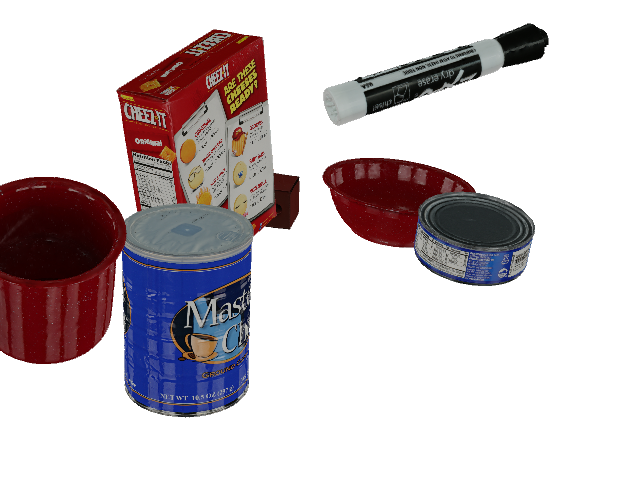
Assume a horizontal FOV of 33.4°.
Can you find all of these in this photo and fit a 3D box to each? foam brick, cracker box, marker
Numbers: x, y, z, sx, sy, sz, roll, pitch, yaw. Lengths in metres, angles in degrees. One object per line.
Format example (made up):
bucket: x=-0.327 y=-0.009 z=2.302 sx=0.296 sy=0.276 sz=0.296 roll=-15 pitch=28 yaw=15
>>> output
foam brick: x=-0.069 y=-0.052 z=1.334 sx=0.078 sy=0.053 sz=0.051 roll=7 pitch=28 yaw=11
cracker box: x=-0.120 y=-0.084 z=1.084 sx=0.072 sy=0.214 sz=0.164 roll=14 pitch=37 yaw=26
marker: x=0.060 y=-0.084 z=0.530 sx=0.121 sy=0.020 sz=0.020 roll=-20 pitch=5 yaw=-15

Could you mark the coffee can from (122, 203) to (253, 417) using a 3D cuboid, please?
coffee can: x=-0.106 y=0.054 z=0.851 sx=0.103 sy=0.140 sz=0.103 roll=3 pitch=24 yaw=-1

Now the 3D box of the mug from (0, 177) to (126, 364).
mug: x=-0.176 y=0.027 z=0.647 sx=0.093 sy=0.082 sz=0.117 roll=37 pitch=48 yaw=23

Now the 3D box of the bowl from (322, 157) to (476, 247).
bowl: x=0.080 y=-0.035 z=1.118 sx=0.162 sy=0.055 sz=0.162 roll=6 pitch=22 yaw=-3

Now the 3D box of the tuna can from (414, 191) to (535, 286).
tuna can: x=0.113 y=-0.002 z=0.787 sx=0.086 sy=0.034 sz=0.086 roll=5 pitch=30 yaw=-3
